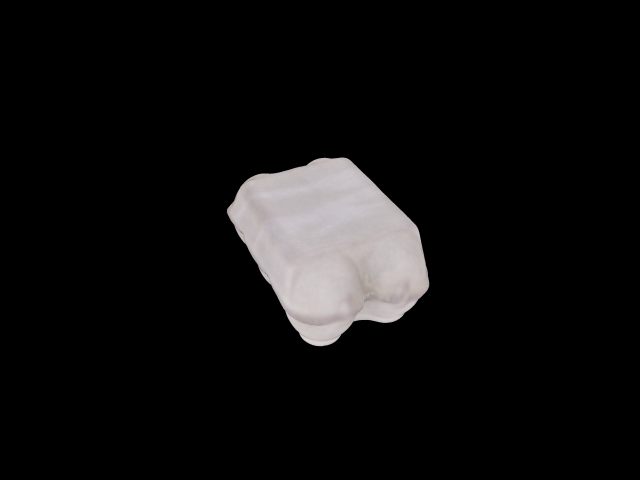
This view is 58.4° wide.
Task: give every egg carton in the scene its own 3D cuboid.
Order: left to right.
[{"bbox_3d":[0.004,0.001,0.400,0.107,0.069,0.150,-17,41,-21],"label":"egg carton"}]
